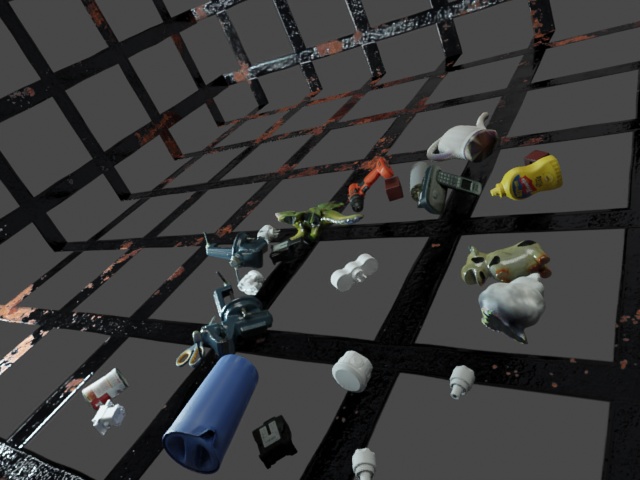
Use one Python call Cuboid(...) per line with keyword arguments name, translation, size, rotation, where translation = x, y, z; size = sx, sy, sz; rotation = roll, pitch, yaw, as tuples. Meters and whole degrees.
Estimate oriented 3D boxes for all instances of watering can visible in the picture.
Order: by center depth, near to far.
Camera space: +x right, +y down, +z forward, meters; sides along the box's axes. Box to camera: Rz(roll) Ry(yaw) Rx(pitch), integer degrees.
Cuboid(name="watering can", translation=(0.545, -0.371, 1.850), size=(0.351, 0.102, 0.226), rotation=(-34, 30, -17))

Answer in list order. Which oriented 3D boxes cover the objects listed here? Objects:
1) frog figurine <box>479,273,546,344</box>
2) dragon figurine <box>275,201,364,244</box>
Cuboid(name="frog figurine", translation=(0.417, 0.119, 1.086), size=(0.161, 0.122, 0.137), rotation=(-48, 13, -17))
Cuboid(name="dragon figurine", translation=(0.006, -0.091, 1.811), size=(0.409, 0.120, 0.247), rotation=(-7, 25, 29))
